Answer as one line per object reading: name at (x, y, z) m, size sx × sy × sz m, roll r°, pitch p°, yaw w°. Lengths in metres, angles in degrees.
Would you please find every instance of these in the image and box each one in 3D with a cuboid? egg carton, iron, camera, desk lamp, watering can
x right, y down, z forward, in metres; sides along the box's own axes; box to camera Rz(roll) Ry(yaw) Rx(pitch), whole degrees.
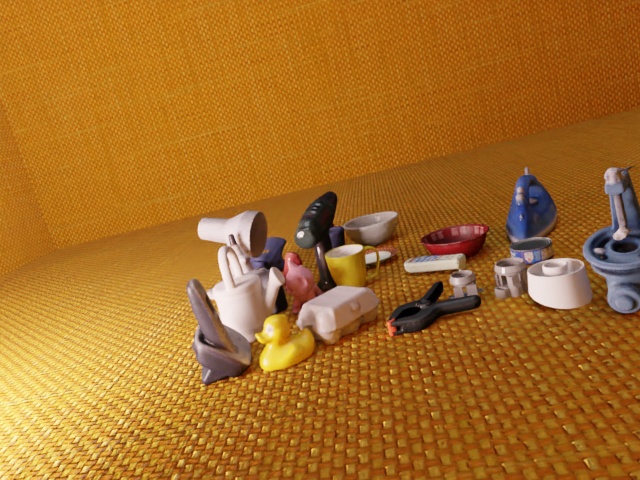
egg carton at (0.036, 0.137, 1.075) m, size 0.151 × 0.069 × 0.107 m, roll -24°, pitch 16°, yaw -38°
iron at (0.494, -0.085, 1.371) m, size 0.118 × 0.141 × 0.259 m, roll -8°, pitch 14°, yaw 27°
camera at (-0.167, 0.125, 1.290) m, size 0.137 × 0.101 × 0.142 m, roll -24°, pitch 16°, yaw -38°
desk lamp at (-0.224, 0.034, 1.495) m, size 0.202 × 0.214 × 0.118 m, roll -10°, pitch 13°, yaw 20°
watering can at (-0.158, 0.102, 1.164) m, size 0.173 × 0.194 × 0.100 m, roll -17°, pitch 13°, yaw -12°

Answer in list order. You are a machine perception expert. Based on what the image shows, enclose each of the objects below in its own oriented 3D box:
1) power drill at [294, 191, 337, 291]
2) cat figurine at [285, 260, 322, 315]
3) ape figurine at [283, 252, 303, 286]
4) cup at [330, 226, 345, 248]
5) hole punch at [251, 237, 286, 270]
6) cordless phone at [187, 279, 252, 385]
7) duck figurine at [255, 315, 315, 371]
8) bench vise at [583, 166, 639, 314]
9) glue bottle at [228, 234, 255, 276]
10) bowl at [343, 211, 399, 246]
power drill at (0.013, 0.005, 1.366) m, size 0.075 × 0.208 × 0.230 m, roll -9°, pitch 13°, yaw 22°
cat figurine at (-0.040, 0.094, 1.244) m, size 0.067 × 0.118 × 0.128 m, roll -13°, pitch 12°, yaw 7°
ape figurine at (-0.061, 0.073, 1.420) m, size 0.076 × 0.092 × 0.077 m, roll -15°, pitch 12°, yaw -3°
cup at (0.018, 0.021, 1.555) m, size 0.117 × 0.095 × 0.092 m, roll -10°, pitch 13°, yaw 19°
hole punch at (-0.147, 0.047, 1.640) m, size 0.108 × 0.091 × 0.101 m, roll -2°, pitch 18°, yaw 46°
cordless phone at (-0.189, 0.146, 1.023) m, size 0.094 × 0.185 × 0.147 m, roll -16°, pitch 12°, yaw -8°
duck figurine at (-0.064, 0.171, 1.002) m, size 0.105 × 0.086 × 0.077 m, roll -18°, pitch 13°, yaw -17°
bench vise at (0.475, -0.018, 0.907) m, size 0.121 × 0.220 × 0.208 m, roll -10°, pitch 13°, yaw 20°
glue bottle at (-0.195, 0.068, 1.409) m, size 0.078 × 0.173 × 0.037 m, roll -8°, pitch 14°, yaw 28°
bowl at (0.152, -0.025, 1.656) m, size 0.167 × 0.075 × 0.167 m, roll -14°, pitch 12°, yaw 3°
